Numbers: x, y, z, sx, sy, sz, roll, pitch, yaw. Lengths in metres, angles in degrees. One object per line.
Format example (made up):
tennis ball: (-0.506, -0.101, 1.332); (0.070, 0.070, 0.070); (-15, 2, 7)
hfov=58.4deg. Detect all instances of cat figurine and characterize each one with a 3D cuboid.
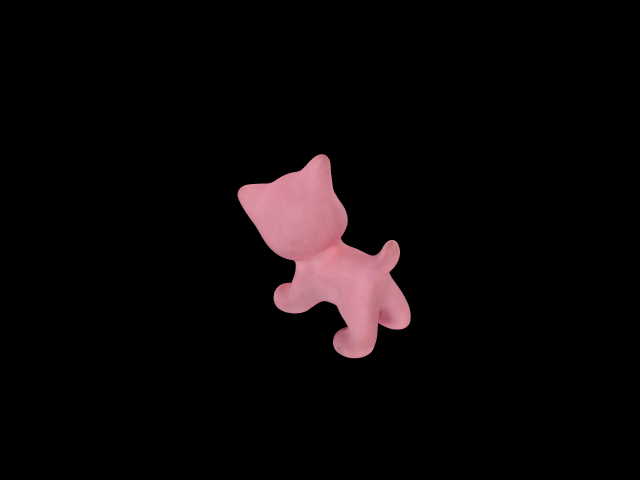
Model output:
cat figurine: (0.004, 0.001, 0.400); (0.127, 0.118, 0.067); (27, 44, 33)
